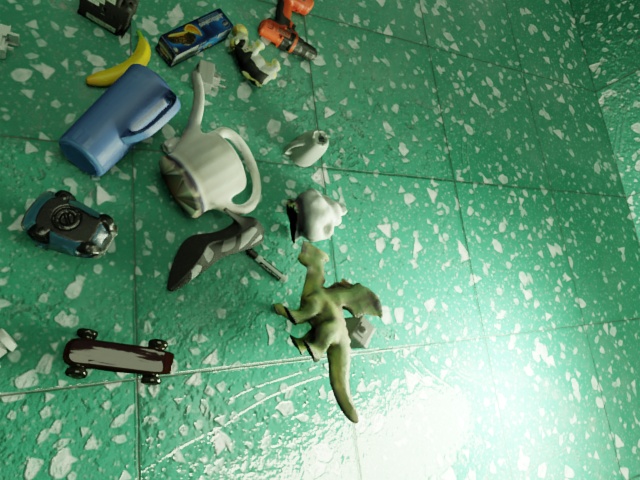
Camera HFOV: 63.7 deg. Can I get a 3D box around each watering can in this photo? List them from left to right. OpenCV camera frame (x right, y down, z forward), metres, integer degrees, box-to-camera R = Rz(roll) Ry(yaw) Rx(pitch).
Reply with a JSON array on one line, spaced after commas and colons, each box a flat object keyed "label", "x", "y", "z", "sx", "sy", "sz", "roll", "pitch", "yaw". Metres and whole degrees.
[{"label": "watering can", "x": -0.271, "y": -0.199, "z": 1.181, "sx": 0.228, "sy": 0.103, "sz": 0.345, "roll": -37, "pitch": 103, "yaw": -35}]

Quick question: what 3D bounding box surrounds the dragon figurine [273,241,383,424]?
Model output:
[{"label": "dragon figurine", "x": 0.047, "y": 0.183, "z": 1.191, "sx": 0.245, "sy": 0.119, "sz": 0.415, "roll": -25, "pitch": 70, "yaw": -26}]

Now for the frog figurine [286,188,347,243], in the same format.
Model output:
[{"label": "frog figurine", "x": 0.004, "y": -0.066, "z": 1.304, "sx": 0.160, "sy": 0.120, "sz": 0.140, "roll": -8, "pitch": 59, "yaw": -21}]
